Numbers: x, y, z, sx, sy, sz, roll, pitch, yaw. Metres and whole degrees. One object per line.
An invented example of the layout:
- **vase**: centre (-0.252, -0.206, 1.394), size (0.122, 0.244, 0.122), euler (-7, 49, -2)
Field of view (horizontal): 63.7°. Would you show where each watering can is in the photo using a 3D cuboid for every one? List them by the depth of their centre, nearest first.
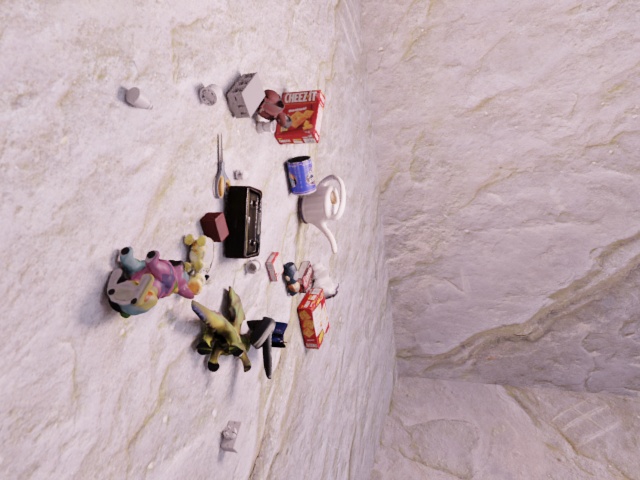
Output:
- **watering can**: centre (0.007, -0.109, 2.162), size (0.103, 0.223, 0.352), euler (26, 65, -48)

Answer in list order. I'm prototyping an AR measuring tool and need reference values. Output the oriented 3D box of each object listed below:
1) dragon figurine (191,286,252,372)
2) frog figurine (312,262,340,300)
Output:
- **dragon figurine**: centre (-0.285, 0.245, 1.548), size (0.249, 0.122, 0.401), euler (-94, 172, -52)
- **frog figurine**: centre (0.005, 0.190, 2.351), size (0.159, 0.121, 0.140), euler (47, 41, -7)
